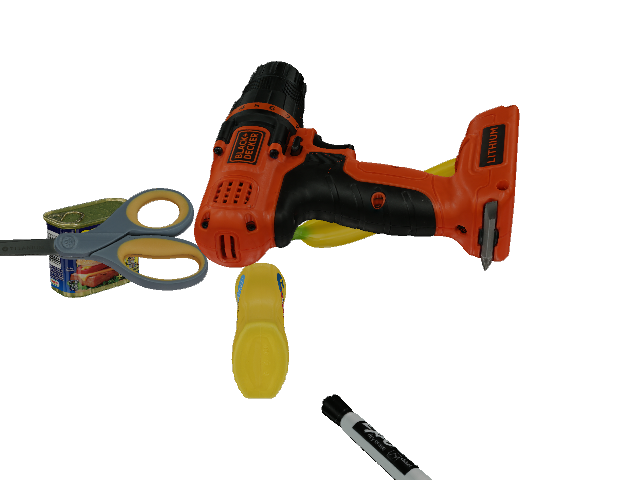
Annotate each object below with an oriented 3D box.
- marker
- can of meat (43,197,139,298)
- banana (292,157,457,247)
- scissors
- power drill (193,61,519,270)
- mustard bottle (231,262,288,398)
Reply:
[{"bbox_3d":[0.040,0.153,0.804,0.020,0.020,0.121,0,26,-40],"label":"marker"},{"bbox_3d":[-0.244,0.007,1.148,0.058,0.084,0.101,19,26,41],"label":"can of meat"},{"bbox_3d":[0.064,-0.031,0.984,0.198,0.037,0.069,-23,0,10],"label":"banana"},{"bbox_3d":[-0.184,-0.011,0.827,0.201,0.096,0.016,12,-32,-6],"label":"scissors"},{"bbox_3d":[0.027,-0.050,0.661,0.188,0.057,0.184,3,43,9],"label":"power drill"},{"bbox_3d":[-0.065,0.079,1.151,0.058,0.096,0.191,-1,28,-3],"label":"mustard bottle"}]
